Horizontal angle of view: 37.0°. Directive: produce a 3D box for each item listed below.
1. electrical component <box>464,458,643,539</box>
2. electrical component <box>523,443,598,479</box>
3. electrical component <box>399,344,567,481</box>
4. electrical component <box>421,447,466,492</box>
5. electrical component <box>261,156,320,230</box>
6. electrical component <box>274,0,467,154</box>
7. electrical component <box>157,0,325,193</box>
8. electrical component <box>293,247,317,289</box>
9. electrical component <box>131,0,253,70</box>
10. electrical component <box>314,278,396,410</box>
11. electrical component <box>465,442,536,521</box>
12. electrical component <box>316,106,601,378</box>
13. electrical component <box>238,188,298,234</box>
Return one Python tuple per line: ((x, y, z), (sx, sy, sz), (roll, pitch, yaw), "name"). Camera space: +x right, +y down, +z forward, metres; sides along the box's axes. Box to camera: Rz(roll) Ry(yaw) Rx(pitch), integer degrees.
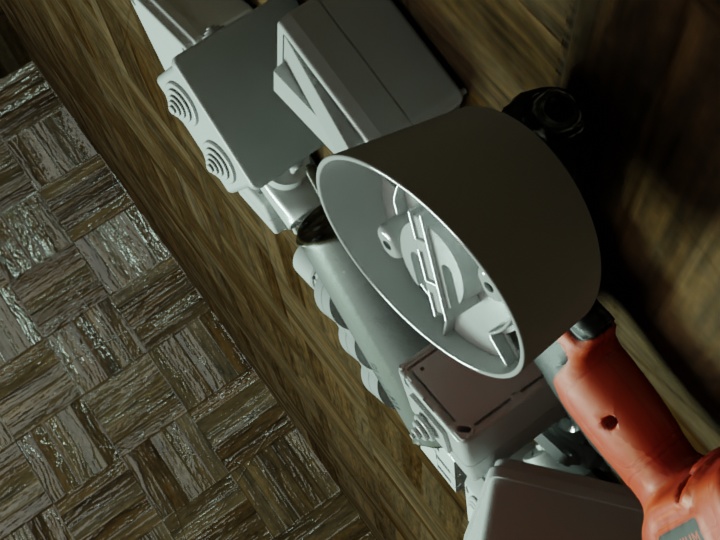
((0.115, 0.161, 0.599), (0.109, 0.056, 0.108), (13, 146, 5), "electrical component")
((0.132, 0.135, 0.672), (0.065, 0.044, 0.044), (60, 169, 3), "electrical component")
((0.069, 0.070, 0.601), (0.061, 0.096, 0.061), (48, 167, 35), "electrical component")
((0.077, 0.129, 0.850), (0.055, 0.050, 0.089), (50, 167, 25), "electrical component")
((-0.058, -0.079, 0.837), (0.077, 0.044, 0.079), (55, 169, 5), "electrical component")
((-0.004, -0.095, 0.525), (0.096, 0.061, 0.061), (54, 169, 8), "electrical component")
((-0.061, -0.104, 0.646), (0.099, 0.100, 0.048), (58, 155, -12), "electrical component")
((-0.027, 0.003, 0.951), (0.078, 0.040, 0.040), (45, 164, 41), "electrical component")
((-0.108, -0.158, 0.787), (0.108, 0.056, 0.108), (46, 165, 38), "electrical component")
((0.019, 0.059, 0.889), (0.138, 0.052, 0.074), (61, 167, -23), "electrical component")
((0.112, 0.159, 0.723), (0.080, 0.080, 0.051), (61, 173, -25), "electrical component")
((0.035, -0.008, 0.385), (0.099, 0.064, 0.099), (43, 150, 33), "electrical component")
((-0.069, -0.061, 0.927), (0.065, 0.047, 0.076), (47, 166, 37), "electrical component")
